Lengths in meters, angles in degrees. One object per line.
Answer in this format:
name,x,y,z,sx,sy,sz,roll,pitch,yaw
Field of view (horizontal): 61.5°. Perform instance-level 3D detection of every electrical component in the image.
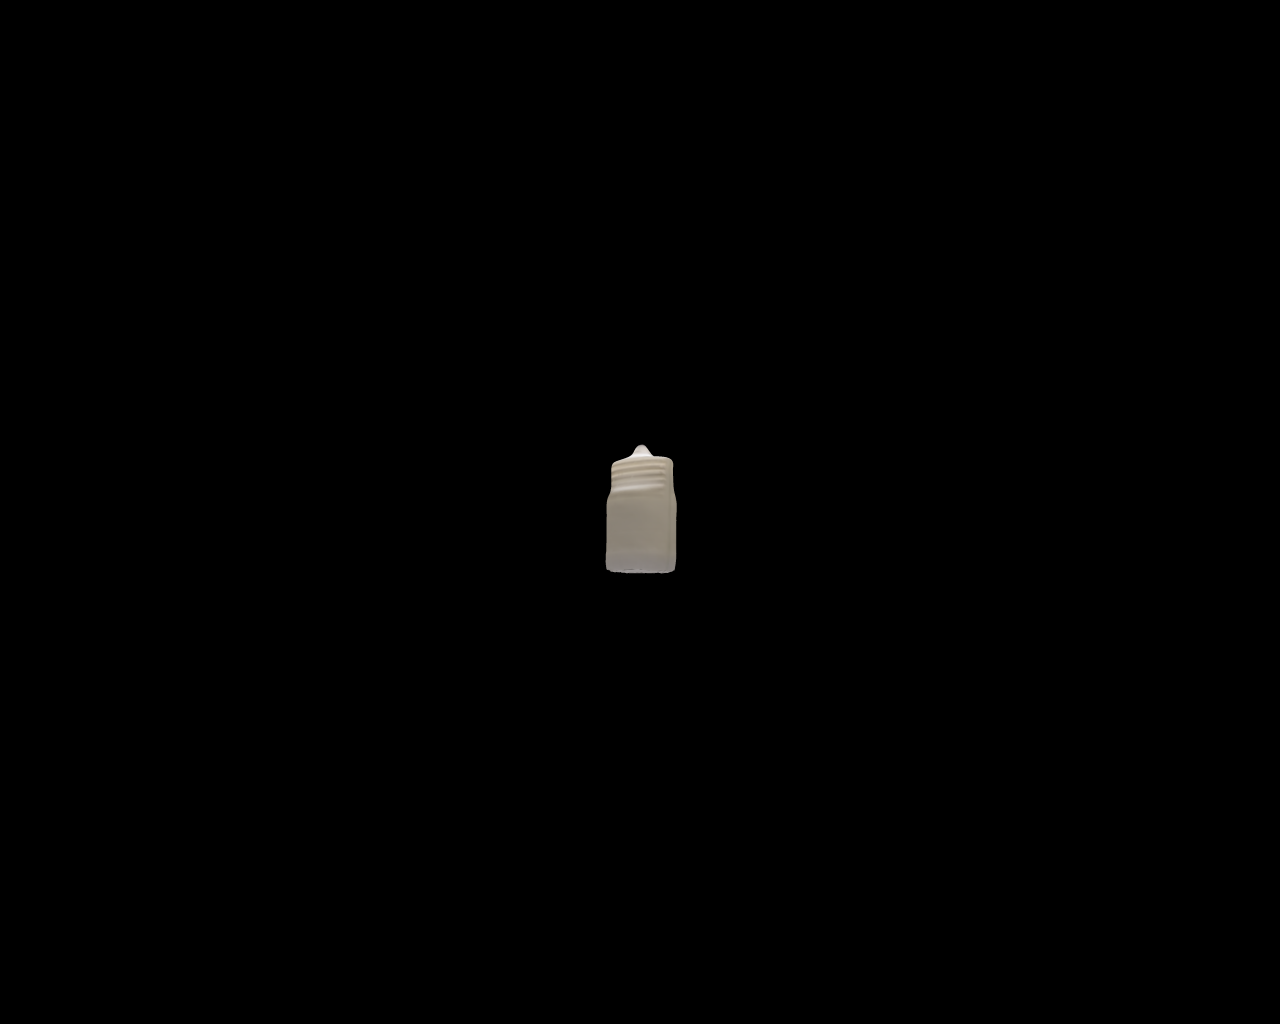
electrical component,0.001,-0.003,0.650,0.043,0.081,0.043,0,-7,0
